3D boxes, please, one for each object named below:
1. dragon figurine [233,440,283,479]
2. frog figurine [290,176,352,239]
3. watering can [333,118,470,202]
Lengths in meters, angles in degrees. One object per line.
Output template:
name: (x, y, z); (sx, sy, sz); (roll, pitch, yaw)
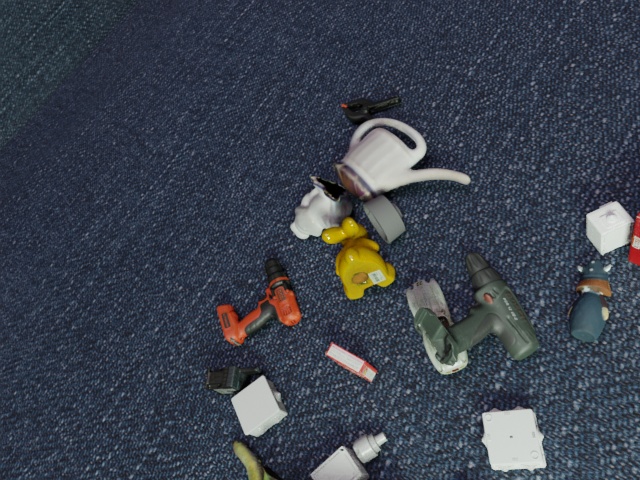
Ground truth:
dragon figurine: (-0.086, 0.554, 0.915); (0.411, 0.121, 0.245); (11, 73, 51)
frog figurine: (0.004, -0.064, 1.279); (0.139, 0.123, 0.156); (38, 119, 26)
watering can: (0.173, -0.175, 1.244); (0.225, 0.102, 0.353); (-42, 50, -2)
